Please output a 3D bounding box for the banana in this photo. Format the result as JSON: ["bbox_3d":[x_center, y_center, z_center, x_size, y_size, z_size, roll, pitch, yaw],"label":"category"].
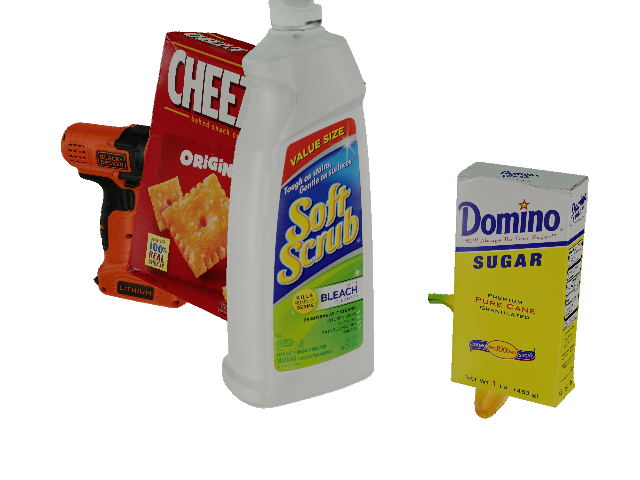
[{"bbox_3d":[0.173,0.113,1.134,0.069,0.037,0.198,-24,34,4],"label":"banana"}]

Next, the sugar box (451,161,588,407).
[{"bbox_3d":[0.151,0.033,0.823,0.093,0.176,0.048,10,24,31],"label":"sugar box"}]

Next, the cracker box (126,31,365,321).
[{"bbox_3d":[-0.068,-0.047,0.874,0.164,0.214,0.071,23,21,31],"label":"cracker box"}]

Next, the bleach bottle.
[{"bbox_3d":[-0.018,-0.026,0.668,0.102,0.251,0.068,-12,22,-25],"label":"bleach bottle"}]

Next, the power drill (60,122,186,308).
[{"bbox_3d":[-0.169,-0.026,1.083,0.185,0.188,0.057,10,29,20],"label":"power drill"}]
